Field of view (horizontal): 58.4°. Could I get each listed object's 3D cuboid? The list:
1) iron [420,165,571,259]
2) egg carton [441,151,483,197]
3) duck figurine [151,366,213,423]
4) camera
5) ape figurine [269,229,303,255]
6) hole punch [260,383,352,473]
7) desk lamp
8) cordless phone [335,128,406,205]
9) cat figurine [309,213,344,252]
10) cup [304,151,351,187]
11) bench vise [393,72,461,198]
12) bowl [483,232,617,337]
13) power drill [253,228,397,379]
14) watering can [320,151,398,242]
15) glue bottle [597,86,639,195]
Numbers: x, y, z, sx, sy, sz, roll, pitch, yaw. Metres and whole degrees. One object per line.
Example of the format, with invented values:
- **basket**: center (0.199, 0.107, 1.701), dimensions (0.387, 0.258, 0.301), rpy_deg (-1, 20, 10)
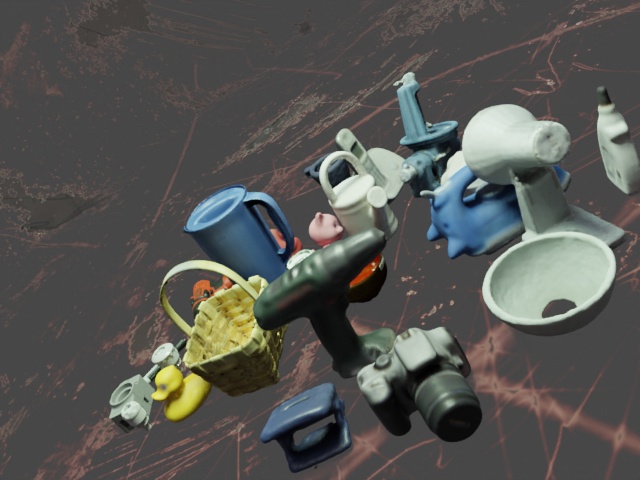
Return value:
- **iron**: center (0.286, -0.086, 0.939), dimensions (0.258, 0.142, 0.118), rpy_deg (-34, 28, -2)
- **egg carton**: center (0.301, -0.125, 1.063), dimensions (0.149, 0.069, 0.107), rpy_deg (-10, 36, 36)
- **duck figurine**: center (-0.247, 0.256, 1.006), dimensions (0.105, 0.086, 0.077), rpy_deg (-45, 30, -22)
- **camera**: center (0.128, 0.186, 0.716), dimensions (0.143, 0.101, 0.136), rpy_deg (-32, 28, 2)
- **ape figurine**: center (-0.085, 0.014, 1.214), dimensions (0.077, 0.092, 0.076), rpy_deg (-13, 34, 32)
- **hole punch**: center (-0.023, 0.246, 0.787), dimensions (0.108, 0.091, 0.101), rpy_deg (-28, 28, 9)
- **desk lamp**: center (0.319, -0.091, 0.837), dimensions (0.118, 0.214, 0.202), rpy_deg (-34, 28, -2)
- **cordless phone**: center (0.106, -0.175, 1.218), dimensions (0.093, 0.185, 0.148), rpy_deg (-11, 35, 35)
- **cat figurine**: center (0.010, 0.004, 1.106), dimensions (0.067, 0.118, 0.128), rpy_deg (-15, 33, 30)
- **cup**: center (0.025, -0.143, 1.347), dimensions (0.117, 0.095, 0.092), rpy_deg (-9, 36, 38)
- **bench vise**: center (0.206, -0.208, 1.130), dimensions (0.121, 0.220, 0.207), rpy_deg (-18, 32, 26)
- **bowl**: center (0.304, 0.069, 0.748), dimensions (0.167, 0.075, 0.167), rpy_deg (-25, 29, 15)
- **power drill**: center (0.029, 0.100, 0.838), dimensions (0.229, 0.209, 0.075), rpy_deg (-24, 30, 17)
- **watering can**: center (0.072, -0.084, 1.099), dimensions (0.172, 0.194, 0.101), rpy_deg (-3, 40, 43)
- **glue bottle**: center (0.440, -0.152, 0.853), dimensions (0.037, 0.173, 0.078), rpy_deg (-25, 29, 14)
